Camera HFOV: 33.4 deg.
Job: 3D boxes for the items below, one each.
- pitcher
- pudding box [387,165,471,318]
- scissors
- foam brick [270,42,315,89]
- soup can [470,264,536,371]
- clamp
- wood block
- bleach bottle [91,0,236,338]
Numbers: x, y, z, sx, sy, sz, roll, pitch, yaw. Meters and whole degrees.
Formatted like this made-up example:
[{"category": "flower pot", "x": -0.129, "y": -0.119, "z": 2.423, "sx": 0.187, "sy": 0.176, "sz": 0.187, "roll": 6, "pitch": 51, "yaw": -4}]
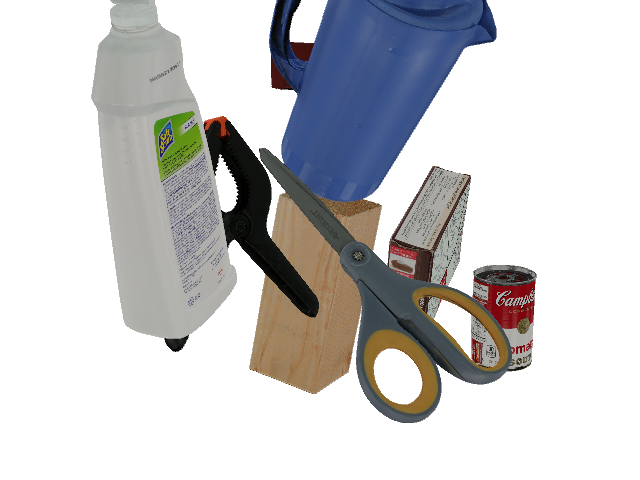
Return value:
[{"category": "pitcher", "x": 0.036, "y": -0.155, "z": 0.982, "sx": 0.144, "sy": 0.149, "sz": 0.243, "roll": -14, "pitch": -32, "yaw": -32}, {"category": "pudding box", "x": 0.086, "y": 0.007, "z": 0.856, "sx": 0.039, "sy": 0.090, "sz": 0.113, "roll": 13, "pitch": 39, "yaw": 15}, {"category": "scissors", "x": 0.016, "y": 0.029, "z": 0.622, "sx": 0.202, "sy": 0.096, "sz": 0.016, "roll": 34, "pitch": -25, "yaw": 15}, {"category": "foam brick", "x": -0.011, "y": -0.190, "z": 1.166, "sx": 0.078, "sy": 0.051, "sz": 0.053, "roll": 0, "pitch": 12, "yaw": -16}, {"category": "soup can", "x": 0.200, "y": 0.085, "z": 1.172, "sx": 0.068, "sy": 0.102, "sz": 0.068, "roll": 0, "pitch": 15, "yaw": 0}, {"category": "clamp", "x": -0.074, "y": -0.009, "z": 0.991, "sx": 0.164, "sy": 0.210, "sz": 0.036, "roll": -3, "pitch": 0, "yaw": -36}, {"category": "wood block", "x": -0.007, "y": 0.052, "z": 1.198, "sx": 0.090, "sy": 0.206, "sz": 0.090, "roll": 18, "pitch": 18, "yaw": 23}, {"category": "bleach bottle", "x": -0.115, "y": -0.057, "z": 0.769, "sx": 0.068, "sy": 0.251, "sz": 0.102, "roll": 10, "pitch": 33, "yaw": 20}]
